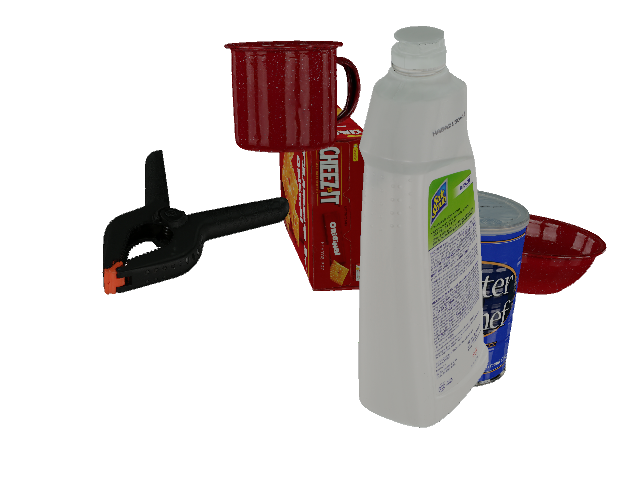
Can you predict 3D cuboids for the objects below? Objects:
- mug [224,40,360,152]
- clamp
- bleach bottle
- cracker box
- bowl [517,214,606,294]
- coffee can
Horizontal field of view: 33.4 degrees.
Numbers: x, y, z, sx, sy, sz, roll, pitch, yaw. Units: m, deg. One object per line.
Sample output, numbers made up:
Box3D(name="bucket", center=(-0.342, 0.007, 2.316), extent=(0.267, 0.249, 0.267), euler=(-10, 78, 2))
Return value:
Box3D(name="mug", center=(-0.018, -0.116, 0.848), extent=(0.117, 0.081, 0.093), euler=(-10, 16, -35))
Box3D(name="clamp", center=(-0.152, -0.018, 1.035), extent=(0.165, 0.036, 0.209), euler=(25, 40, 23))
Box3D(name="bleach bottle", center=(0.064, -0.010, 0.662), extent=(0.068, 0.251, 0.102), euler=(16, 35, 28))
Box3D(name="cracker box", center=(0.002, -0.057, 1.173), extent=(0.072, 0.164, 0.214), euler=(-5, 19, -8))
Box3D(name="bowl", center=(0.216, 0.016, 1.130), extent=(0.162, 0.055, 0.162), euler=(6, 17, -2))
Box3D(name="coffee can", center=(0.114, 0.037, 0.896), extent=(0.103, 0.140, 0.103), euler=(4, 20, -2))
